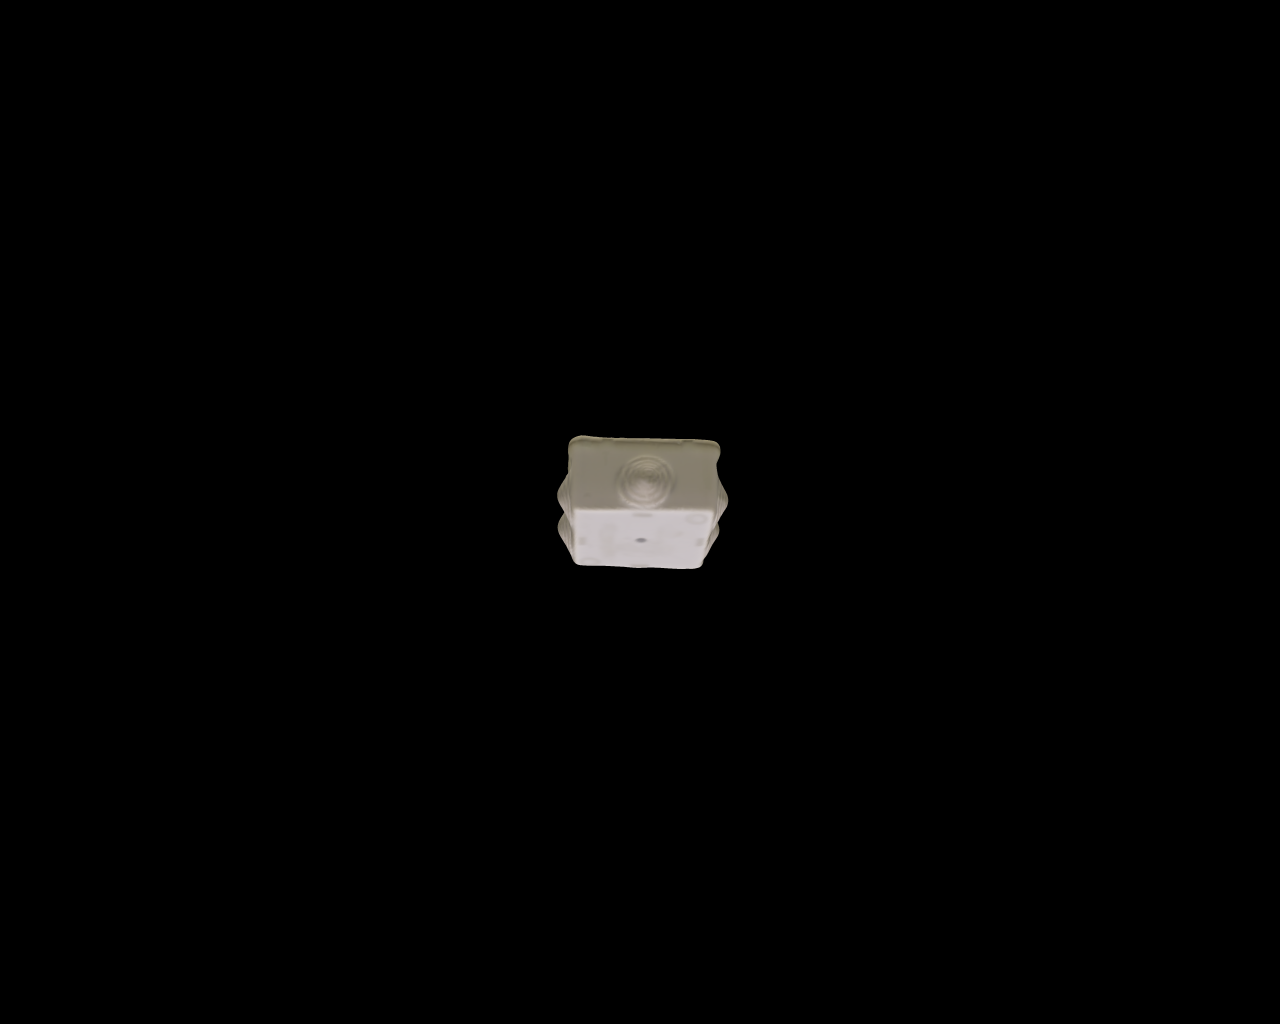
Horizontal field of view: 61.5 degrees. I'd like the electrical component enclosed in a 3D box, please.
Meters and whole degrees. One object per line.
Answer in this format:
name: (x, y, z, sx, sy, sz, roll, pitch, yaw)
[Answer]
electrical component: (0.001, -0.003, 0.650, 0.100, 0.048, 0.099, 2, -27, -3)
